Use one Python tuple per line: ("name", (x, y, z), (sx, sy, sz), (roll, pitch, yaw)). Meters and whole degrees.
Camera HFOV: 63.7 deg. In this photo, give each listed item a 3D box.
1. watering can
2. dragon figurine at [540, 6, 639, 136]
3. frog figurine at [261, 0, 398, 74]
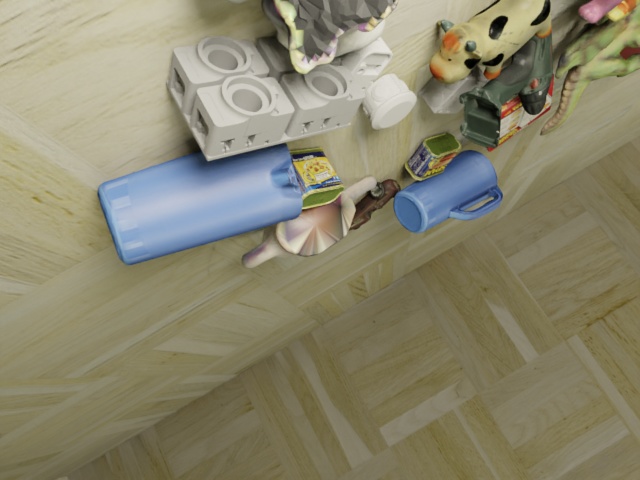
("watering can", (0.003, -0.050, 0.990), (0.351, 0.103, 0.223), (-34, -174, -17))
("dragon figurine", (0.510, -0.352, 0.976), (0.244, 0.124, 0.401), (-11, 142, -41))
("frog figurine", (0.015, -0.244, 0.514), (0.135, 0.122, 0.163), (-52, -169, 31))
